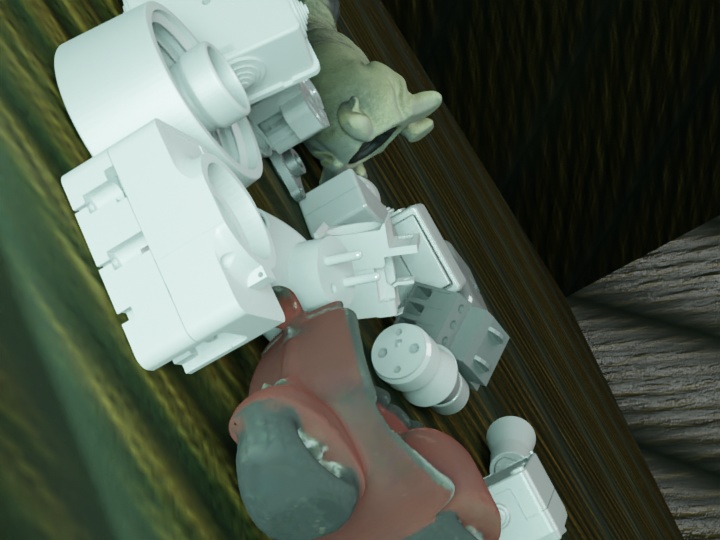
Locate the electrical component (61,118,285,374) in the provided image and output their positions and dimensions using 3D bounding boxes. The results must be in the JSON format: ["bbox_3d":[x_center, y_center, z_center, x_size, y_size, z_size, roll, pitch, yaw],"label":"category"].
[{"bbox_3d":[-0.072,-0.011,0.442,0.089,0.056,0.050,64,12,15],"label":"electrical component"}]

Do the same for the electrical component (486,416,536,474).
[{"bbox_3d":[0.131,0.161,0.939,0.044,0.044,0.065,58,17,-11],"label":"electrical component"}]

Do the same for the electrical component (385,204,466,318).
[{"bbox_3d":[0.039,-0.012,0.903,0.096,0.062,0.061,61,12,0],"label":"electrical component"}]

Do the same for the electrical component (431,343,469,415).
[{"bbox_3d":[0.059,0.086,0.813,0.044,0.044,0.065,67,8,28],"label":"electrical component"}]

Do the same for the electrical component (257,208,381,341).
[{"bbox_3d":[-0.029,0.005,0.540,0.077,0.079,0.043,50,39,-43],"label":"electrical component"}]

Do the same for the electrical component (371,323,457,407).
[{"bbox_3d":[0.038,0.066,0.754,0.055,0.045,0.045,44,20,-53],"label":"electrical component"}]

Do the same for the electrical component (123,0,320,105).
[{"bbox_3d":[-0.082,-0.141,0.615,0.048,0.100,0.099,66,-1,-68],"label":"electrical component"}]

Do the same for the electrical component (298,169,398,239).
[{"bbox_3d":[-0.002,-0.021,0.790,0.066,0.047,0.076,44,20,-54],"label":"electrical component"}]

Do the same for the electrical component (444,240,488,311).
[{"bbox_3d":[0.080,0.021,1.021,0.059,0.054,0.095,48,17,-45],"label":"electrical component"}]

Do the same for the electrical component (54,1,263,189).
[{"bbox_3d":[-0.089,-0.078,0.521,0.108,0.060,0.108,57,12,-19],"label":"electrical component"}]

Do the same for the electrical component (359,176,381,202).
[{"bbox_3d":[-0.004,-0.055,0.870,0.043,0.043,0.062,61,10,4],"label":"electrical component"}]

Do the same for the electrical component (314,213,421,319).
[{"bbox_3d":[0.000,0.000,0.697,0.042,0.081,0.063,-60,142,-77],"label":"electrical component"}]

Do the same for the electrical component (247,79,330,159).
[{"bbox_3d":[-0.061,-0.111,0.729,0.058,0.057,0.078,50,16,-43],"label":"electrical component"}]

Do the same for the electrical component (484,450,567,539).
[{"bbox_3d":[0.104,0.171,0.741,0.061,0.062,0.096,62,12,8],"label":"electrical component"}]
